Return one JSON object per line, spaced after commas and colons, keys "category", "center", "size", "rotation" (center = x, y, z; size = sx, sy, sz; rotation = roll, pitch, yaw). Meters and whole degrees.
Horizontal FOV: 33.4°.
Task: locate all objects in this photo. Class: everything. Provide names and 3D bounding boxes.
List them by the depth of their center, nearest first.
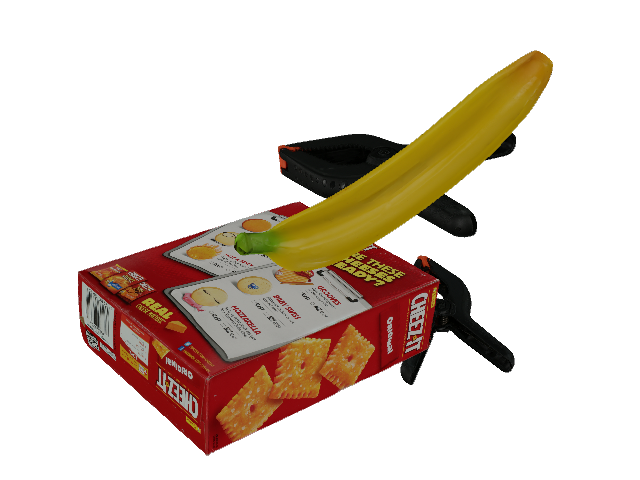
{"category": "banana", "center": [0.046, -0.034, 0.597], "size": [0.198, 0.037, 0.069], "rotation": [-34, -12, -1]}
{"category": "cracker box", "center": [-0.045, 0.055, 0.789], "size": [0.213, 0.072, 0.164], "rotation": [-19, 36, -38]}
{"category": "clamp", "center": [0.065, -0.066, 0.949], "size": [0.210, 0.036, 0.164], "rotation": [11, 34, 26]}
{"category": "clamp", "center": [0.141, 0.085, 1.154], "size": [0.120, 0.171, 0.039], "rotation": [4, -44, -6]}
